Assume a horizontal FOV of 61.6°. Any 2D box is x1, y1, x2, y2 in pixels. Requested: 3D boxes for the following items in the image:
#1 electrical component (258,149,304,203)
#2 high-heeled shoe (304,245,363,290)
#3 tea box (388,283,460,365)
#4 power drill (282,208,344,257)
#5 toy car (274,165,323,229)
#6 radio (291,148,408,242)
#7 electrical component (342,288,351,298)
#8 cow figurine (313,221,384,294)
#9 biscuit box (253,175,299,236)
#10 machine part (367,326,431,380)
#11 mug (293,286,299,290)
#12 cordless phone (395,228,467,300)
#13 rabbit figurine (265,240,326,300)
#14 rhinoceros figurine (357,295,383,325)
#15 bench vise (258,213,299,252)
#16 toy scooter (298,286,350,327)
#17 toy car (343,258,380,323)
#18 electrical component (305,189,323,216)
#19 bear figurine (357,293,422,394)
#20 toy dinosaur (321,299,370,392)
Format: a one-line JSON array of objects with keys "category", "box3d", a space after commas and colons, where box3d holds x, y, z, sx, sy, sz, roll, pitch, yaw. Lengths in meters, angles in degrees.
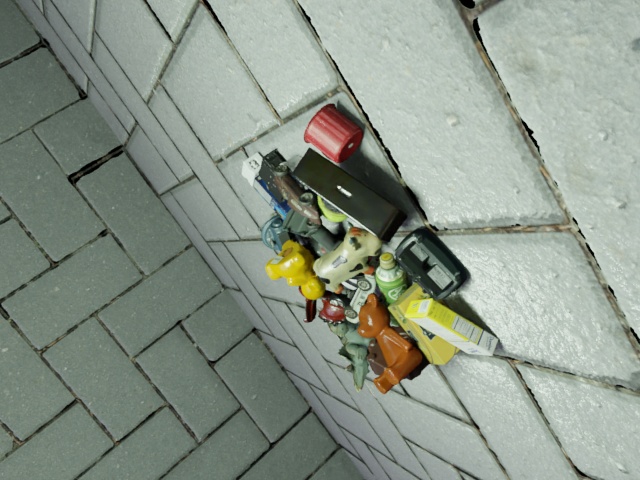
[{"category": "electrical component", "box3d": [-0.102, -0.161, 1.431, 0.134, 0.058, 0.115, 50, 162, 7]}, {"category": "high-heeled shoe", "box3d": [0.039, 0.065, 1.462, 0.249, 0.086, 0.145, 32, 163, 18]}, {"category": "tea box", "box3d": [0.247, 0.186, 1.215, 0.169, 0.098, 0.068, 51, 160, -3]}, {"category": "power drill", "box3d": [-0.003, -0.004, 1.372, 0.232, 0.086, 0.207, 16, 158, 45]}, {"category": "toy car", "box3d": [-0.055, -0.099, 1.249, 0.202, 0.053, 0.089, 52, 162, 43]}, {"category": "radio", "box3d": [0.063, -0.087, 1.081, 0.230, 0.073, 0.131, 38, -172, 18]}, {"category": "electrical component", "box3d": [0.101, 0.152, 1.487, 0.094, 0.021, 0.063, 14, -177, 15]}, {"category": "cow figurine", "box3d": [0.066, 0.034, 1.245, 0.127, 0.195, 0.085, 34, -144, -33]}, {"category": "biscuit box", "box3d": [-0.100, -0.107, 1.508, 0.203, 0.063, 0.059, 47, 159, 10]}, {"category": "machine part", "box3d": [0.207, 0.281, 1.364, 0.179, 0.179, 0.056, 17, 138, 57]}, {"category": "mug", "box3d": [-0.033, 0.115, 1.689, 0.107, 0.109, 0.080, 11, 132, 42]}, {"category": "cordless phone", "box3d": [0.216, 0.061, 1.127, 0.146, 0.089, 0.184, 47, 171, 7]}, {"category": "rabbit figurine", "box3d": [-0.035, 0.091, 1.460, 0.162, 0.122, 0.173, -4, 127, 47]}, {"category": "rhinoceros figurine", "box3d": [0.147, 0.208, 1.447, 0.073, 0.112, 0.190, 51, 168, 7]}, {"category": "bench vise", "box3d": [-0.105, 0.000, 1.638, 0.223, 0.129, 0.241, 55, -178, -37]}, {"category": "toy scooter", "box3d": [0.009, 0.197, 1.558, 0.184, 0.075, 0.135, 23, 108, 25]}, {"category": "toy car", "box3d": [0.108, 0.128, 1.344, 0.056, 0.073, 0.201, 23, 133, 3]}, {"category": "electrical component", "box3d": [-0.023, -0.096, 1.387, 0.074, 0.048, 0.119, 57, 157, -13]}, {"category": "bear figurine", "box3d": [0.140, 0.233, 1.244, 0.196, 0.132, 0.120, 49, 150, 12]}, {"category": "toy dinosaur", "box3d": [0.083, 0.280, 1.710, 0.404, 0.131, 0.192, 62, 157, -9]}]
